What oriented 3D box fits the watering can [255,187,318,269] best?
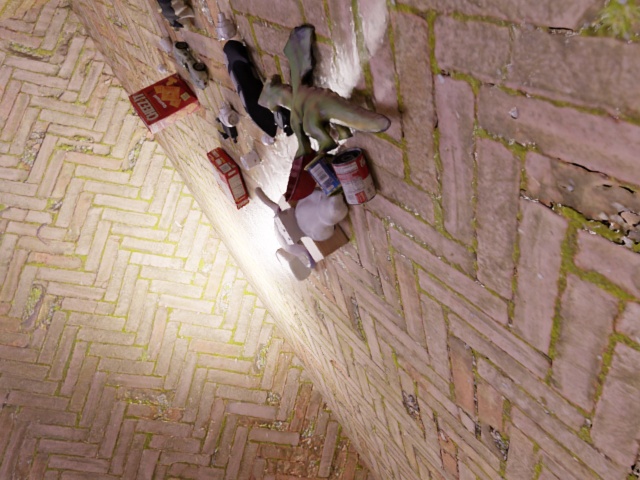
[{"bbox_3d":[-0.110,-0.062,1.638,0.350,0.105,0.221,54,162,11],"label":"watering can"}]

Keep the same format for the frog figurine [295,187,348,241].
[{"bbox_3d":[0.004,-0.065,1.293,0.159,0.123,0.137,-173,84,-79],"label":"frog figurine"}]

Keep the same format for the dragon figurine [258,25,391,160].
[{"bbox_3d":[-0.014,-0.291,0.997,0.409,0.123,0.241,-1,112,60],"label":"dragon figurine"}]
